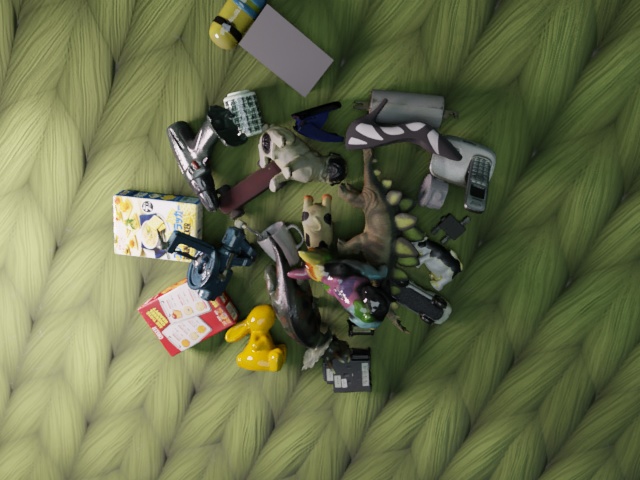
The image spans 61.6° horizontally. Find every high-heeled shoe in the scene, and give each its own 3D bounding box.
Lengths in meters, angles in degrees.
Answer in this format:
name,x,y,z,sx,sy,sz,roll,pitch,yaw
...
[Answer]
name,x,y,z,sx,sy,sz,roll,pitch,yaw
high-heeled shoe,0.182,-0.206,1.202,0.249,0.086,0.145,35,102,2

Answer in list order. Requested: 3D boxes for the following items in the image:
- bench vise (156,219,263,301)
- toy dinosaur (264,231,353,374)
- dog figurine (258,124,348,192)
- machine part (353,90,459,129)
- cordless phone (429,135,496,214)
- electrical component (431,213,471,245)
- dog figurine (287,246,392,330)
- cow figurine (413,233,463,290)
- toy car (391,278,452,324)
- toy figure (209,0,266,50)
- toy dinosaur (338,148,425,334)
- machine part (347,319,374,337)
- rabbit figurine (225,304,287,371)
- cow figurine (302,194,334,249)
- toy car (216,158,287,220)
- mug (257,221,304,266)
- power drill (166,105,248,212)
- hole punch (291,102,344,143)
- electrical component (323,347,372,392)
name,x,y,z,sx,sy,sz,roll,pitch,yaw
bench vise,-0.277,0.031,1.310,0.240,0.129,0.223,27,100,-38
toy dinosaur,-0.053,0.180,1.329,0.131,0.192,0.404,-28,126,3
dog figurine,-0.036,-0.205,1.281,0.190,0.121,0.172,-13,89,-34
machine part,0.198,-0.303,1.245,0.243,0.079,0.079,5,107,3
cordless phone,0.319,-0.141,1.225,0.147,0.184,0.088,18,144,-2
electrical component,0.329,-0.035,1.345,0.063,0.021,0.094,44,106,-8
dog figurine,0.040,0.098,1.218,0.219,0.192,0.108,17,128,-14
cow figurine,0.277,0.035,1.344,0.098,0.068,0.167,-39,97,17
toy car,0.245,0.150,1.392,0.202,0.056,0.073,30,113,-3
toy figure,-0.181,-0.513,1.204,0.082,0.089,0.180,43,108,-3
toy dinosaur,0.147,0.003,1.301,0.199,0.105,0.470,1,107,22
machine part,0.114,0.192,1.416,0.084,0.039,0.138,0,110,-5
rabbit figurine,-0.163,0.256,1.443,0.163,0.122,0.173,4,94,13
cow figurine,-0.003,-0.004,1.324,0.086,0.127,0.194,3,138,6
toy car,-0.170,-0.131,1.339,0.202,0.053,0.089,-32,90,16
mug,-0.088,0.012,1.368,0.109,0.081,0.107,-30,113,9
power drill,-0.260,-0.203,1.276,0.207,0.086,0.232,-33,87,46
hole punch,-0.005,-0.265,1.249,0.116,0.142,0.092,-14,110,-3
electrical component,0.074,0.353,1.467,0.134,0.058,0.114,0,105,5
